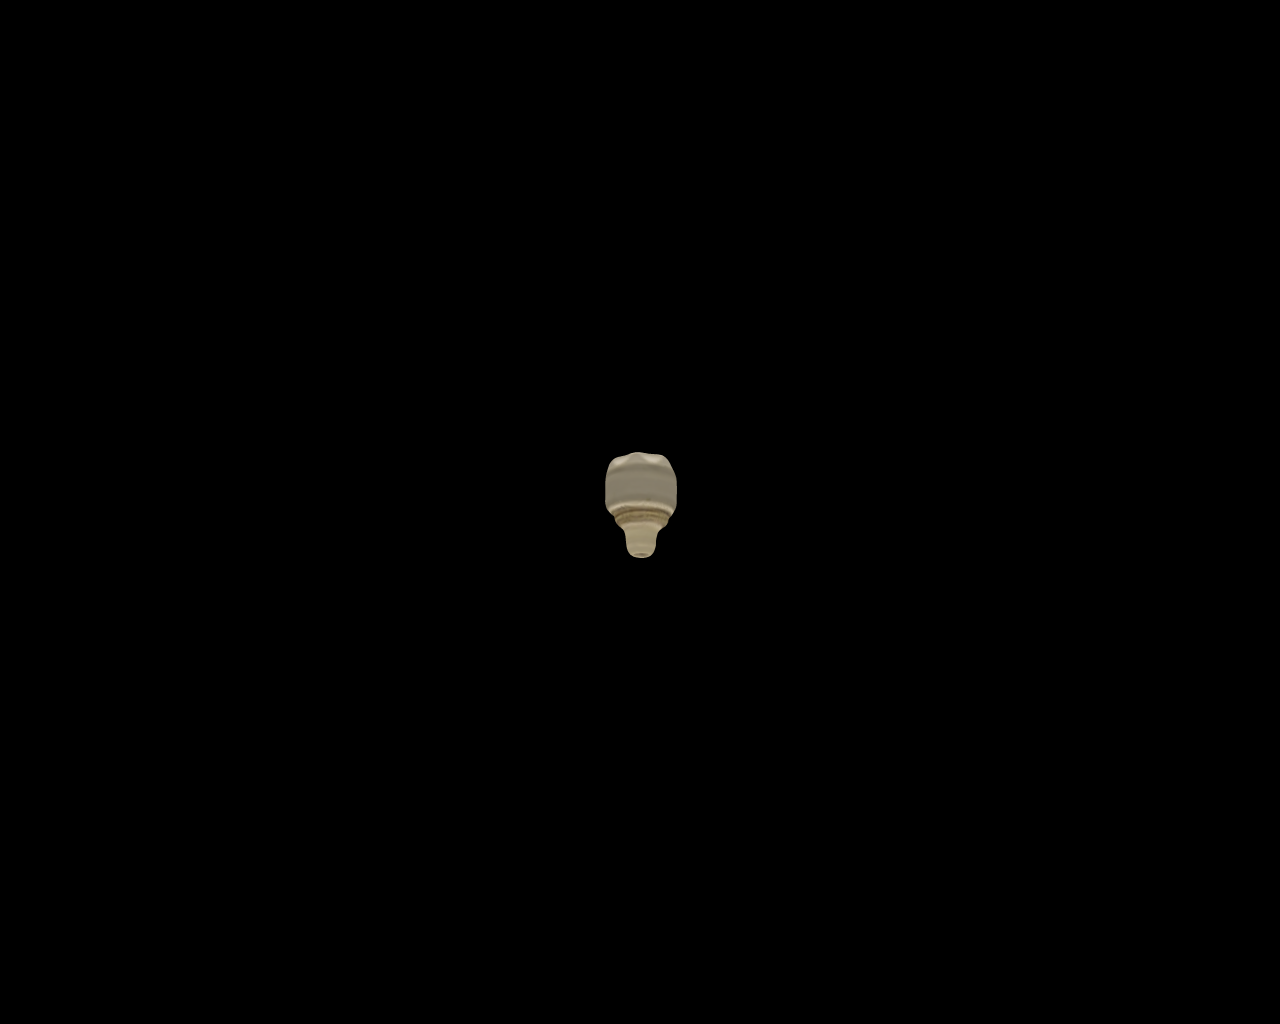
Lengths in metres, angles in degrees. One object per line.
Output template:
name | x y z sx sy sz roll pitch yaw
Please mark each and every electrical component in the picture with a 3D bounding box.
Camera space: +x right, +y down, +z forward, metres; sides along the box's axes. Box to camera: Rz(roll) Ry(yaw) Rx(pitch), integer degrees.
electrical component | 0.001 -0.003 0.650 0.043 0.062 0.043 0 -18 0
